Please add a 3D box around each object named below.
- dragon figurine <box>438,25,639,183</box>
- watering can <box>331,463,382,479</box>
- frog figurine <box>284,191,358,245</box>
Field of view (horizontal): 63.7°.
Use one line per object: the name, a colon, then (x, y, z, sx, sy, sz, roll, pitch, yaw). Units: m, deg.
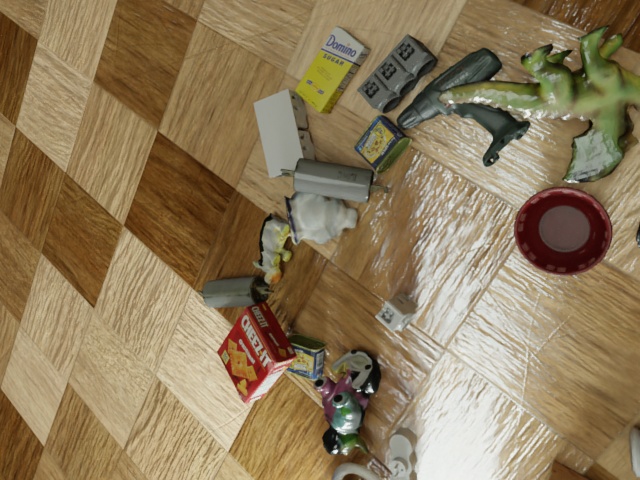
dragon figurine: (0.435, -0.214, 0.881, 0.408, 0.123, 0.242, -17, 91, 18)
watering can: (0.133, 0.678, 1.164, 0.351, 0.104, 0.221, 49, 117, 18)
frog figurine: (0.004, -0.060, 1.197, 0.159, 0.121, 0.138, -10, 80, -4)
